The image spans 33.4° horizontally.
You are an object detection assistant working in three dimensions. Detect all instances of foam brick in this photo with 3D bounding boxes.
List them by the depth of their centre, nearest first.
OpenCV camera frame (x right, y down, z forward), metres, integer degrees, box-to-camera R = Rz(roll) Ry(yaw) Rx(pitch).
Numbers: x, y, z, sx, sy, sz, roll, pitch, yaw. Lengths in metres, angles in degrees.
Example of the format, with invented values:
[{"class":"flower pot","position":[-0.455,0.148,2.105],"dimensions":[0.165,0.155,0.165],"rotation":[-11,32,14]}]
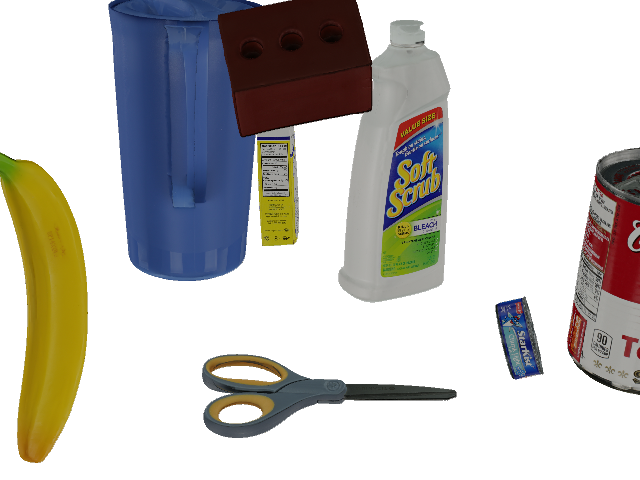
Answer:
[{"class":"foam brick","position":[-0.014,-0.098,0.592],"dimensions":[0.078,0.053,0.051],"rotation":[-12,-22,-1]}]

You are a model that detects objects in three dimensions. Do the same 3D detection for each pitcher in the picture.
[{"class":"pitcher","position":[-0.117,-0.088,0.934],"dimensions":[0.145,0.243,0.148],"rotation":[19,26,35]}]

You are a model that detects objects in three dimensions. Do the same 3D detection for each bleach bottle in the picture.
[{"class":"bleach bottle","position":[0.069,-0.074,0.982],"dimensions":[0.102,0.251,0.068],"rotation":[-11,24,-26]}]

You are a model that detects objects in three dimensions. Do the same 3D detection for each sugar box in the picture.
[{"class":"sugar box","position":[-0.051,-0.091,1.226],"dimensions":[0.048,0.176,0.093],"rotation":[-4,26,1]}]

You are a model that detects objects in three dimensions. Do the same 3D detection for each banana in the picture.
[{"class":"banana","position":[-0.171,0.034,0.651],"dimensions":[0.037,0.198,0.069],"rotation":[7,19,35]}]

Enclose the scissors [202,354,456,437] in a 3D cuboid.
[{"class":"scissors","position":[-0.003,0.128,0.826],"dimensions":[0.202,0.016,0.096],"rotation":[10,35,14]}]

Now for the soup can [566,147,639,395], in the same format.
[{"class":"soup can","position":[0.159,0.015,0.516],"dimensions":[0.068,0.102,0.068],"rotation":[2,27,-1]}]

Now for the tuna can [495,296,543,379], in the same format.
[{"class":"tuna can","position":[0.214,0.106,1.152],"dimensions":[0.034,0.086,0.086],"rotation":[-14,-3,12]}]
